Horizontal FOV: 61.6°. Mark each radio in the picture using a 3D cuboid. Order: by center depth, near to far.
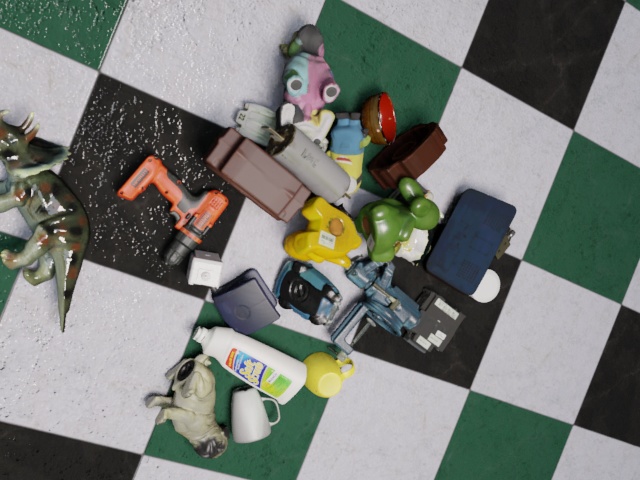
[{"bbox_3d":[0.343,0.003,1.246,0.131,0.073,0.229,27,87,8],"label":"radio"}]

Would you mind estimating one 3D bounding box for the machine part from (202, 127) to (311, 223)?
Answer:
[{"bbox_3d":[-0.128,-0.124,1.045,0.201,0.201,0.087,37,88,-18],"label":"machine part"}]

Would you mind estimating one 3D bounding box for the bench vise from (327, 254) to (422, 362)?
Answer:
[{"bbox_3d":[0.100,0.156,1.191,0.223,0.129,0.240,43,80,-14],"label":"bench vise"}]

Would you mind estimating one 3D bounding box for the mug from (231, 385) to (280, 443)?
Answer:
[{"bbox_3d":[-0.144,0.369,1.162,0.110,0.081,0.107,-12,91,-10],"label":"mug"}]

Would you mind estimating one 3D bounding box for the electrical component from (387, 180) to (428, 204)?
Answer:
[{"bbox_3d":[0.177,-0.081,1.206,0.047,0.075,0.119,42,80,-16],"label":"electrical component"}]

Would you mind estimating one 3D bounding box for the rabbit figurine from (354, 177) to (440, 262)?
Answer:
[{"bbox_3d":[0.172,-0.055,1.116,0.170,0.121,0.159,-14,143,-17],"label":"rabbit figurine"}]

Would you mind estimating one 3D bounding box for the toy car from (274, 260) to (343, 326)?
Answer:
[{"bbox_3d":[-0.011,0.112,1.153,0.103,0.162,0.109,2,112,-58],"label":"toy car"}]

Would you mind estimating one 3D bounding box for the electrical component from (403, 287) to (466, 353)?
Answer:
[{"bbox_3d":[0.260,0.197,1.273,0.115,0.058,0.134,39,85,-15],"label":"electrical component"}]

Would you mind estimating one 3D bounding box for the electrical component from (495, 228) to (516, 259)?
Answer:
[{"bbox_3d":[0.425,-0.001,1.308,0.102,0.045,0.078,-53,135,-2],"label":"electrical component"}]

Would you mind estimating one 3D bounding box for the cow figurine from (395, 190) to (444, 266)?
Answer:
[{"bbox_3d":[0.233,-0.027,1.233,0.098,0.068,0.167,27,92,-23],"label":"cow figurine"}]

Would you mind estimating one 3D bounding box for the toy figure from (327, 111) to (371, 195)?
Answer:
[{"bbox_3d":[0.059,-0.181,1.136,0.089,0.082,0.180,-19,120,-47],"label":"toy figure"}]

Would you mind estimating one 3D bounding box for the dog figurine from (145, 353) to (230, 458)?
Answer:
[{"bbox_3d":[-0.241,0.352,1.132,0.172,0.121,0.190,-47,121,-3],"label":"dog figurine"}]

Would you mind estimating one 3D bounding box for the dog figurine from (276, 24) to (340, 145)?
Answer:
[{"bbox_3d":[-0.033,-0.317,1.078,0.108,0.219,0.191,4,133,-14],"label":"dog figurine"}]

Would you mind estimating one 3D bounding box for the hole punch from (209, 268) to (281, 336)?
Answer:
[{"bbox_3d":[-0.154,0.136,1.129,0.116,0.092,0.142,-34,108,-7],"label":"hole punch"}]

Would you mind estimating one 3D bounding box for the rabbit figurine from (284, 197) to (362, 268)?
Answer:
[{"bbox_3d":[-0.002,-0.003,1.123,0.162,0.173,0.122,14,67,-33],"label":"rabbit figurine"}]

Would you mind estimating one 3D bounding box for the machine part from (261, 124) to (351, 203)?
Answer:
[{"bbox_3d":[-0.019,-0.145,1.040,0.243,0.079,0.079,38,85,-37],"label":"machine part"}]

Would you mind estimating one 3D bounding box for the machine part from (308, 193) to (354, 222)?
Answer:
[{"bbox_3d":[0.004,-0.077,1.157,0.139,0.084,0.039,48,43,-10],"label":"machine part"}]

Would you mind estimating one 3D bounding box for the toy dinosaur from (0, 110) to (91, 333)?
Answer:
[{"bbox_3d":[-0.505,-0.043,0.993,0.192,0.131,0.404,-29,110,-11],"label":"toy dinosaur"}]

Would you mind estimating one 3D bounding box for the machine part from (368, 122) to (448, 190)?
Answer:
[{"bbox_3d":[0.189,-0.180,1.152,0.179,0.179,0.056,-44,109,-7],"label":"machine part"}]

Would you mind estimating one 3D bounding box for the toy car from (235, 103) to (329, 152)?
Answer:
[{"bbox_3d":[-0.080,-0.219,1.124,0.201,0.056,0.073,21,90,-18],"label":"toy car"}]
